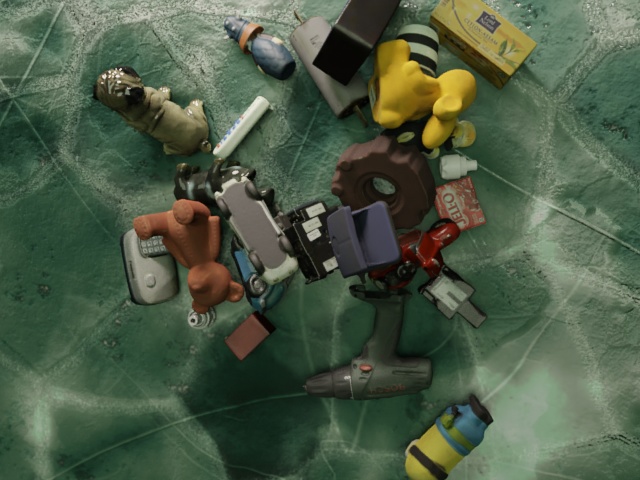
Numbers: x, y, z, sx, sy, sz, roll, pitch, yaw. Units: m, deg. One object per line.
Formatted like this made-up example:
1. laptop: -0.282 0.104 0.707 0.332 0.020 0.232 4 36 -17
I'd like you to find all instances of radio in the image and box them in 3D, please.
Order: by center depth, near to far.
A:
1. radio: 0.078 -0.372 0.880 0.073 0.131 0.229 32 68 -8

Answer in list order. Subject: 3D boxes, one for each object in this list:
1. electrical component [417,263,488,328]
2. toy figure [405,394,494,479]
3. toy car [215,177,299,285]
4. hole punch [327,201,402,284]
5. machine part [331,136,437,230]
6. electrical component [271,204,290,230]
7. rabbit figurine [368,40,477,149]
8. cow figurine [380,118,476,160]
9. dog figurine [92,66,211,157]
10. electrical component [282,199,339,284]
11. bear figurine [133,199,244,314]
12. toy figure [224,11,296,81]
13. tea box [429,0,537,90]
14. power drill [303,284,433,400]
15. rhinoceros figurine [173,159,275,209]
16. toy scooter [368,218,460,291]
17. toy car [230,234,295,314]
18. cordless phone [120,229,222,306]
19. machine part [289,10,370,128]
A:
1. electrical component: 0.240 0.102 0.952 0.119 0.048 0.075 38 97 5
2. toy figure: 0.223 0.354 0.941 0.180 0.089 0.082 -45 78 9
3. toy car: -0.109 -0.018 0.914 0.073 0.056 0.202 -31 74 -5
4. hole punch: 0.056 0.003 0.877 0.116 0.092 0.142 -24 83 48
5. machine part: 0.107 -0.089 0.914 0.180 0.056 0.179 15 133 16
6. electrical component: -0.066 -0.024 0.982 0.021 0.063 0.094 -31 86 16
7. rabbit figurine: 0.173 -0.234 0.855 0.173 0.121 0.162 -4 53 -11
8. cow figurine: 0.186 -0.179 0.927 0.167 0.098 0.068 -12 86 10
9. dog figurine: -0.286 -0.217 0.946 0.172 0.190 0.121 23 95 5
10. electrical component: -0.002 -0.003 0.950 0.058 0.115 0.134 -28 86 52
11. bear figurine: -0.222 0.035 0.940 0.120 0.132 0.195 -16 89 17
12. toy figure: -0.113 -0.355 0.985 0.154 0.058 0.064 43 91 10
13. tea box: 0.270 -0.341 0.910 0.170 0.098 0.068 39 97 4
14. power drill: 0.085 0.186 0.959 0.232 0.086 0.207 2 90 6
15. rhinoceros figurine: -0.179 -0.093 0.993 0.190 0.073 0.112 2 91 8
16. toy scooter: 0.155 0.036 0.904 0.184 0.135 0.075 -33 104 22
17. toy car: -0.099 0.048 0.980 0.103 0.109 0.161 -17 76 -15
18. cordless phone: -0.271 0.039 1.014 0.184 0.089 0.146 -11 90 -11
19. machine part: 0.019 -0.305 0.956 0.079 0.079 0.243 -31 88 8
